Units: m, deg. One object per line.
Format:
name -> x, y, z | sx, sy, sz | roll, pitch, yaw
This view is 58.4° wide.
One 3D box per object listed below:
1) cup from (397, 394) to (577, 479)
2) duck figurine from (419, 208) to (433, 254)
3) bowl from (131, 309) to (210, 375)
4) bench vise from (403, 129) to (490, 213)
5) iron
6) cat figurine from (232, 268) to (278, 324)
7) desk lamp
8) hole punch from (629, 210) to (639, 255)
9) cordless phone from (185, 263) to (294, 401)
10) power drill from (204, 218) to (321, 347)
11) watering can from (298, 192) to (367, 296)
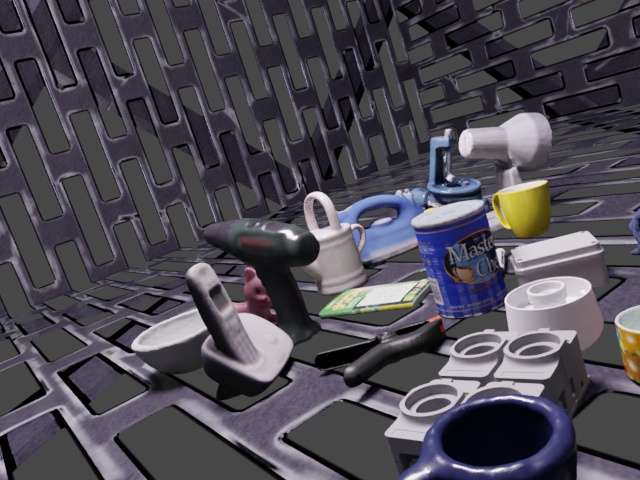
cup -> 0.107, 0.162, 0.351 | 0.118, 0.095, 0.091 | -20, 10, -13
duck figurine -> 0.241, -0.025, 1.164 | 0.105, 0.086, 0.077 | -22, 11, -22
bowl -> -0.213, 0.171, 0.933 | 0.167, 0.075, 0.167 | -17, 10, 3
bench vise -> 0.267, -0.132, 1.312 | 0.206, 0.220, 0.122 | -13, 11, 27
iron -> 0.140, -0.038, 1.249 | 0.259, 0.141, 0.118 | -21, 10, -15
cat figurine -> -0.118, 0.104, 1.003 | 0.127, 0.118, 0.067 | -17, 10, 8
desk lamp -> 0.380, -0.142, 1.182 | 0.203, 0.214, 0.117 | -20, 10, -12
hole punch -> 0.459, -0.021, 0.740 | 0.108, 0.091, 0.101 | -15, 11, 18
cordless phone -> -0.114, 0.107, 0.780 | 0.094, 0.185, 0.148 | -15, 10, 14
power drill -> -0.083, 0.061, 0.910 | 0.228, 0.208, 0.076 | -9, 14, 42
watering can -> 0.011, 0.004, 1.096 | 0.100, 0.194, 0.173 | -10, 13, 39
